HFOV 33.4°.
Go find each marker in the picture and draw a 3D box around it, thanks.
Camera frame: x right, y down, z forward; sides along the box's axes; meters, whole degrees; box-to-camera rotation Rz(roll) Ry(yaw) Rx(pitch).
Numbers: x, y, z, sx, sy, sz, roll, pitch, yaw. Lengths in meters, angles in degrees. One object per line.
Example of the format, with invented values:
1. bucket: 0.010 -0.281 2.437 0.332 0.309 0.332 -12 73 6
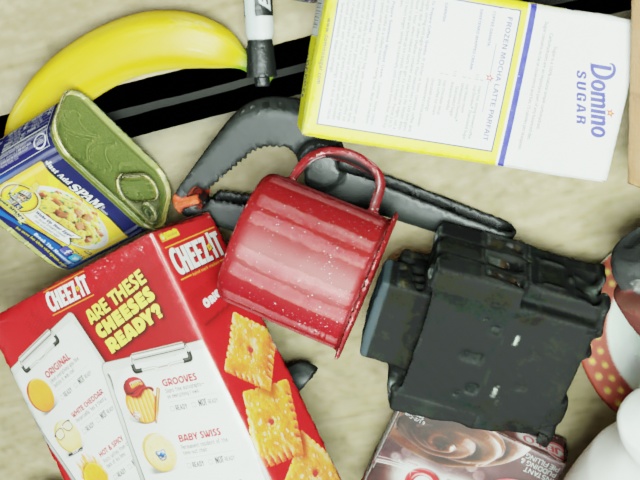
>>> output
1. marker: -0.038 -0.153 0.641 0.020 0.020 0.121 0 100 14

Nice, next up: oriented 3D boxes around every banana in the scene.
1. banana: -0.132 -0.102 0.681 0.198 0.037 0.069 -15 103 18

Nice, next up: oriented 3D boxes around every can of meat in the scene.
1. can of meat: -0.161 -0.034 0.686 0.084 0.057 0.102 -26 128 25

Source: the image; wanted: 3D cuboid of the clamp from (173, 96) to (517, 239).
1. clamp: 0.005 -0.061 0.660 0.210 0.036 0.164 -8 106 14

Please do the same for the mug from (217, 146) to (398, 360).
1. mug: -0.004 0.001 0.625 0.081 0.093 0.117 23 90 4

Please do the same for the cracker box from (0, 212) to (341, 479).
1. cracker box: -0.097 0.112 0.688 0.164 0.072 0.214 -25 91 32

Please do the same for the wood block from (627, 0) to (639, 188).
1. wood block: 0.219 -0.125 0.540 0.090 0.091 0.206 -9 109 -16

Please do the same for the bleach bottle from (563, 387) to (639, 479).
1. bleach bottle: 0.179 0.148 0.607 0.102 0.068 0.251 8 142 8

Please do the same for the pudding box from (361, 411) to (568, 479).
1. pudding box: 0.094 0.151 0.708 0.113 0.039 0.090 25 113 6

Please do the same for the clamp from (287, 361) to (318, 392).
1. clamp: -0.059 0.144 0.745 0.172 0.039 0.120 -5 100 17

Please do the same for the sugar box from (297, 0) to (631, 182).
1. sugar box: 0.082 -0.092 0.598 0.176 0.048 0.093 9 103 -9
